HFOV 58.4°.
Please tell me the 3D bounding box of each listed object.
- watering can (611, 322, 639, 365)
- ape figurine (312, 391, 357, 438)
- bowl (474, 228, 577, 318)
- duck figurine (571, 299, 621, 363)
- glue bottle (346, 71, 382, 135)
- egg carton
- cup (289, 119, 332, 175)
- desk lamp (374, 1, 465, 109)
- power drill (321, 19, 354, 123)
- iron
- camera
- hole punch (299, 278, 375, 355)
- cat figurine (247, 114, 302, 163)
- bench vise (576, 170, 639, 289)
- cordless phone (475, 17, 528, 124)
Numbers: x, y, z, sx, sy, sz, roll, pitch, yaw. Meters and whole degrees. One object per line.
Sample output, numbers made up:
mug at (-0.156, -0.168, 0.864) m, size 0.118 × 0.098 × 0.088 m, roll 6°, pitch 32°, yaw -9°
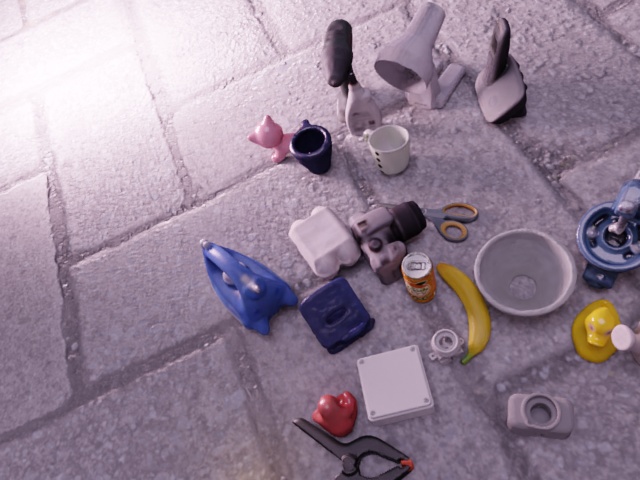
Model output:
watering can at (0.525, 0.132, 0.843) m, size 0.173 × 0.194 × 0.100 m, roll -34°, pitch 57°, yaw -6°
ape figurine at (0.022, 0.285, 0.953) m, size 0.077 × 0.092 × 0.076 m, roll -14°, pitch 57°, yaw 7°
bowl at (0.355, 0.069, 1.000) m, size 0.167 × 0.075 × 0.167 m, roll -7°, pitch 58°, yaw 12°
duck figurine at (0.452, 0.137, 0.925) m, size 0.077 × 0.086 × 0.105 m, roll 16°, pitch 65°, yaw 23°
glue bottle at (0.085, -0.296, 1.234) m, size 0.078 × 0.173 × 0.037 m, roll -5°, pitch 59°, yaw 13°
egg carton at (0.010, 0.004, 1.138) m, size 0.107 × 0.069 × 0.150 m, roll -34°, pitch 57°, yaw -6°
cup at (-0.014, -0.198, 1.250) m, size 0.091 × 0.095 × 0.117 m, roll -18°, pitch 57°, yaw 5°
desk lamp at (0.216, -0.380, 1.224) m, size 0.117 × 0.214 × 0.203 m, roll 24°, pitch 69°, yaw 27°
power drill at (0.053, -0.362, 1.261) m, size 0.075 × 0.209 × 0.229 m, roll -8°, pitch 58°, yaw 11°
iron at (-0.168, 0.063, 1.109) m, size 0.257 × 0.142 × 0.119 m, roll 36°, pitch 75°, yaw 30°
camera at (0.138, -0.013, 1.093) m, size 0.137 × 0.101 × 0.143 m, roll -28°, pitch 57°, yaw -2°
hole punch at (0.032, 0.137, 1.039) m, size 0.109 × 0.091 × 0.101 m, roll -34°, pitch 57°, yaw -6°
cat figurine at (-0.090, -0.230, 1.277) m, size 0.127 × 0.118 × 0.067 m, roll 0°, pitch 60°, yaw 16°
bench vise at (0.493, -0.047, 0.944) m, size 0.121 × 0.220 × 0.207 m, roll 6°, pitch 62°, yaw 19°
cordless phone at (0.373, -0.345, 1.176) m, size 0.094 × 0.185 × 0.147 m, roll -14°, pitch 57°, yaw 8°
